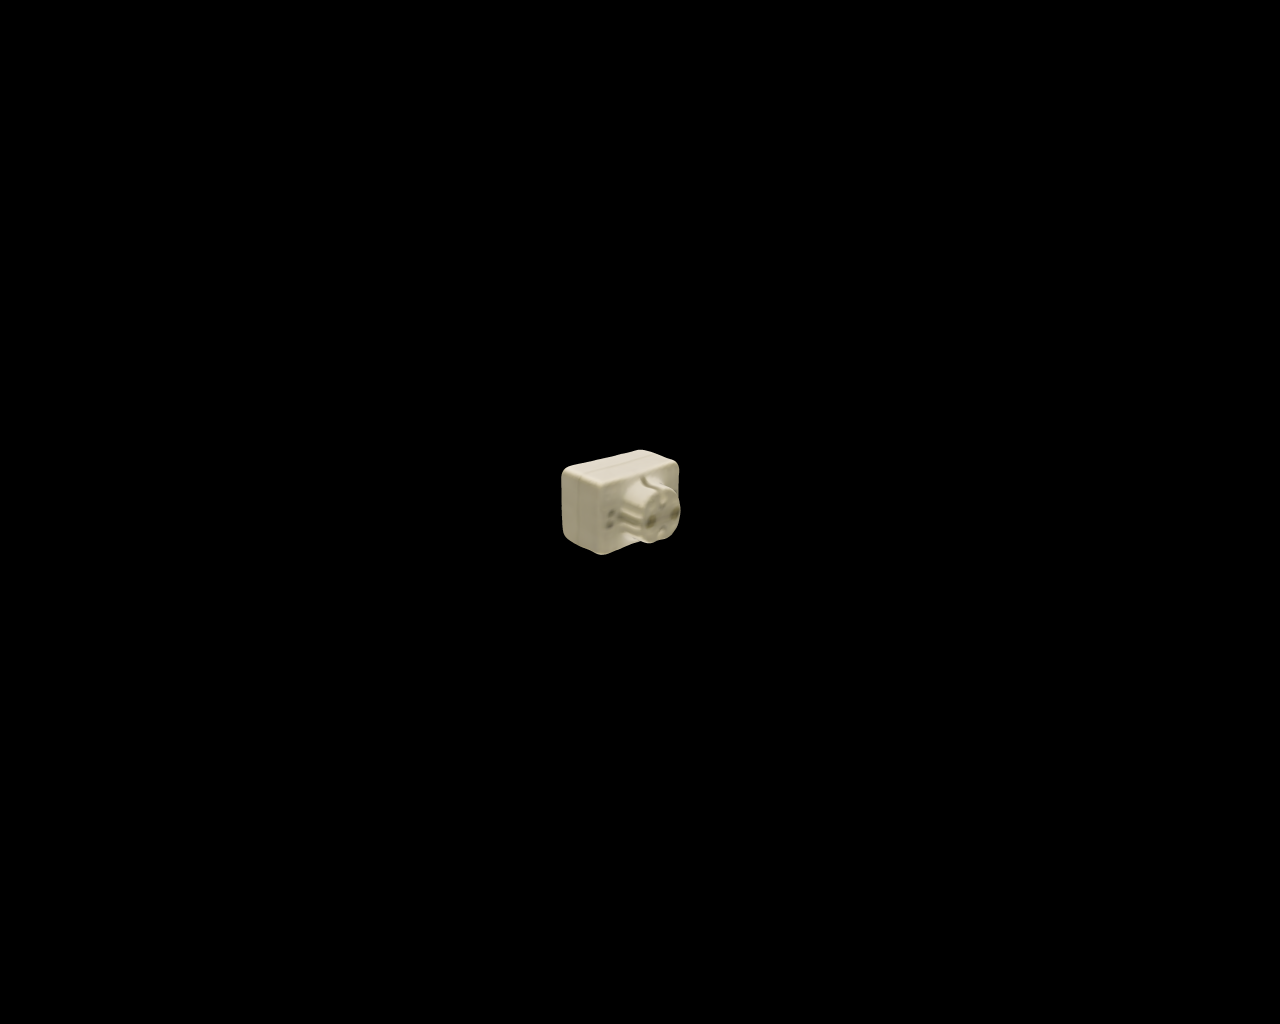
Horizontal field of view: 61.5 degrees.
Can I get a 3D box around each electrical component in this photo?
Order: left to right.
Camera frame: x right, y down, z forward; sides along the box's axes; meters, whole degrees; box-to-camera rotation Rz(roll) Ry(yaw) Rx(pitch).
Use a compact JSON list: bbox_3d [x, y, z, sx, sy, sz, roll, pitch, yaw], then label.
[{"bbox_3d":[0.001,-0.003,0.650,0.066,0.047,0.077,-17,27,-38],"label":"electrical component"}]
